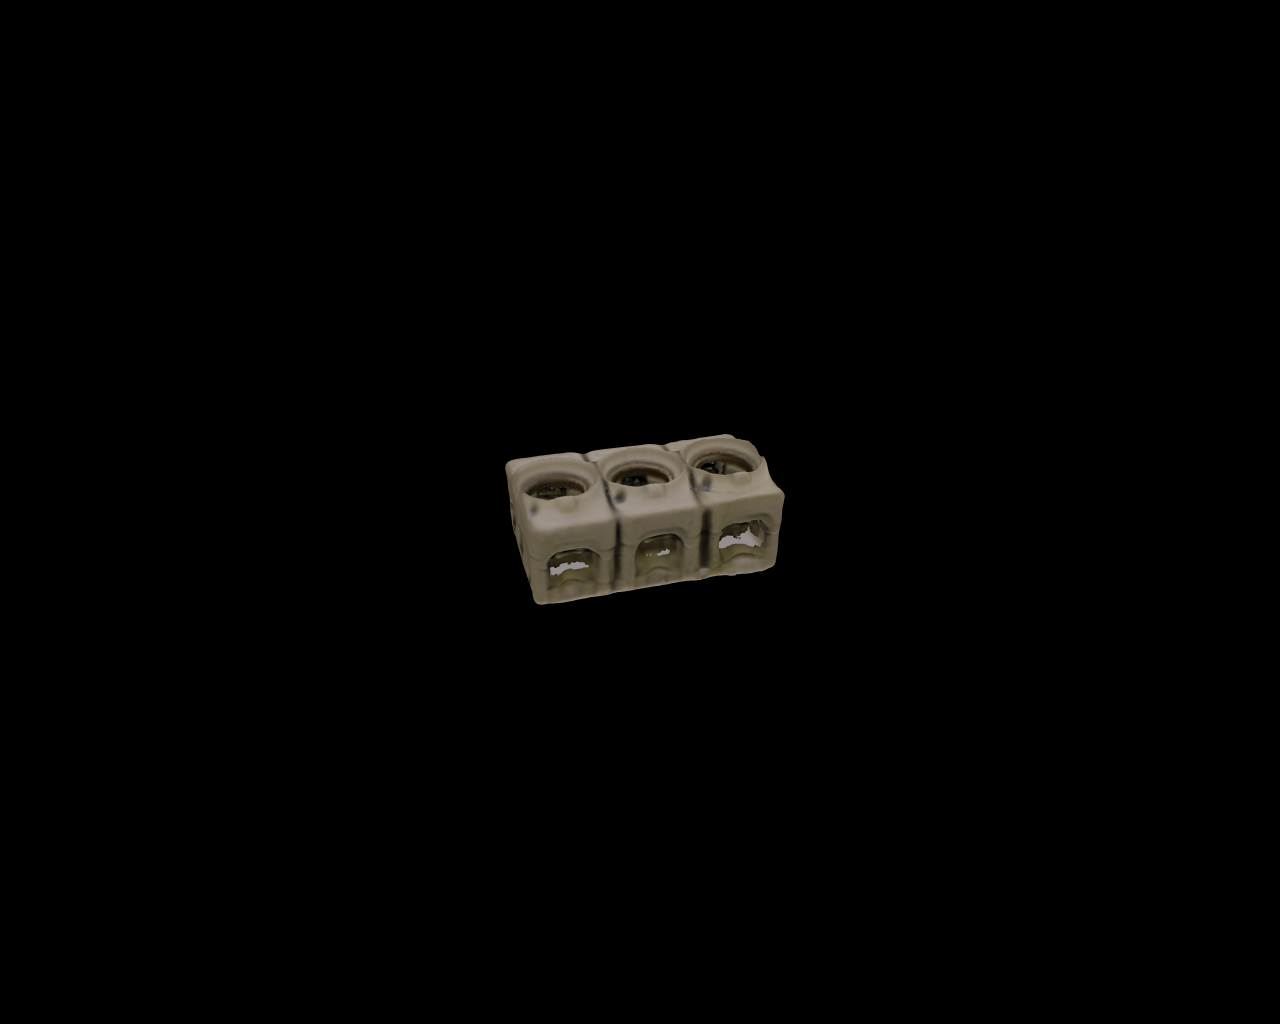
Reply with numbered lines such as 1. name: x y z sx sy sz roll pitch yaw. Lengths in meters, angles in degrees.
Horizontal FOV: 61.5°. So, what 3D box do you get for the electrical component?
1. electrical component: 0.001 -0.003 0.650 0.150 0.061 0.090 -8 32 -14
